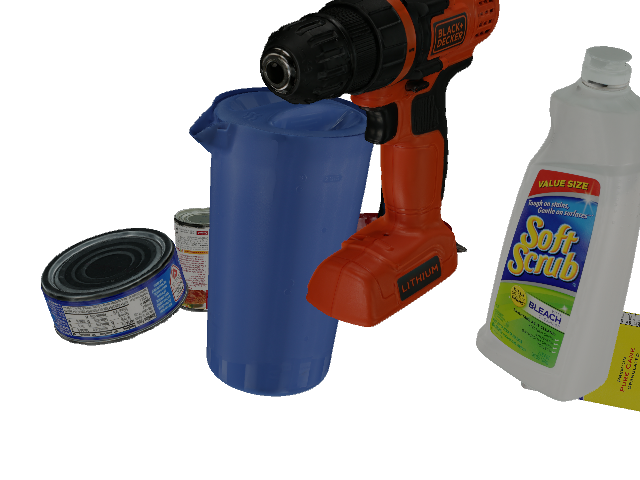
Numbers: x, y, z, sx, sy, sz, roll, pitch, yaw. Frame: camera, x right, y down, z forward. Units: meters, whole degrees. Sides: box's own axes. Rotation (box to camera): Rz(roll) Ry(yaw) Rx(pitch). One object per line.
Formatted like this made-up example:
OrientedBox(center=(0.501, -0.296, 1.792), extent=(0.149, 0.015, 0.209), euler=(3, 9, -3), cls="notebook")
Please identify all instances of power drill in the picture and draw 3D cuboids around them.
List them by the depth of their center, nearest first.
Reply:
OrientedBox(center=(0.033, -0.049, 0.596), extent=(0.057, 0.188, 0.184), euler=(24, 34, 33), cls="power drill")

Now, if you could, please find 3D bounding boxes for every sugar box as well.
OrientedBox(center=(0.295, 0.118, 1.069), extent=(0.176, 0.093, 0.048), euler=(9, 21, 8), cls="sugar box")

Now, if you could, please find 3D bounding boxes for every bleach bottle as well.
OrientedBox(center=(0.173, -0.014, 0.746), extent=(0.067, 0.251, 0.103), euler=(-20, 37, -33), cls="bleach bottle")

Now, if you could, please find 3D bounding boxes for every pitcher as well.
OrientedBox(center=(-0.022, 0.002, 0.889), extent=(0.149, 0.243, 0.144), euler=(16, 25, 20), cls="pitcher")

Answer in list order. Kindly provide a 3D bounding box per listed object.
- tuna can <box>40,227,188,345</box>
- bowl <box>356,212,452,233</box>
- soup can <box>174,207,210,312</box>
OrientedBox(center=(-0.127, 0.026, 0.656), extent=(0.086, 0.034, 0.086), euler=(-10, 28, 5), cls="tuna can")
OrientedBox(center=(0.054, 0.015, 1.086), extent=(0.162, 0.055, 0.162), euler=(-3, 14, 1), cls="bowl")
OrientedBox(center=(-0.130, 0.020, 1.192), extent=(0.068, 0.102, 0.068), euler=(2, 18, -1), cls="soup can")
